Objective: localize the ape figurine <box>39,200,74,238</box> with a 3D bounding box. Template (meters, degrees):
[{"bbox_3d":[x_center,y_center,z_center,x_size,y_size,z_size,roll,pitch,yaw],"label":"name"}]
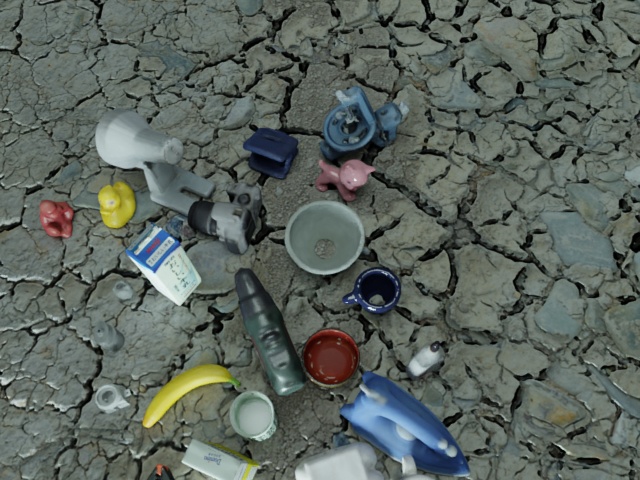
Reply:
[{"bbox_3d":[-0.578,-0.055,1.243,0.076,0.092,0.078,33,71,15],"label":"ape figurine"}]

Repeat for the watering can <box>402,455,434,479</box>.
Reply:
[{"bbox_3d":[0.168,0.447,0.939,0.101,0.194,0.172,-31,68,-12],"label":"watering can"}]

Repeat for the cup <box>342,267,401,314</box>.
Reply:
[{"bbox_3d":[0.101,0.116,1.144,0.118,0.095,0.091,-18,66,-6],"label":"cup"}]

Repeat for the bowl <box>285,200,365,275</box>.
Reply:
[{"bbox_3d":[0.011,0.004,1.208,0.167,0.075,0.167,-1,66,2],"label":"bowl"}]

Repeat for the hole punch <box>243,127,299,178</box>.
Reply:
[{"bbox_3d":[-0.111,-0.211,1.300,0.108,0.091,0.101,20,68,10],"label":"hole punch"}]

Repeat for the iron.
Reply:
[{"bbox_3d":[0.166,0.335,1.019,0.258,0.141,0.119,31,70,14],"label":"iron"}]

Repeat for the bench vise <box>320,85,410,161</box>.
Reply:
[{"bbox_3d":[0.092,-0.281,1.255,0.208,0.220,0.121,-38,70,-14],"label":"bench vise"}]

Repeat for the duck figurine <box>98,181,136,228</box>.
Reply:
[{"bbox_3d":[-0.454,-0.089,1.258,0.077,0.086,0.104,7,66,5],"label":"duck figurine"}]

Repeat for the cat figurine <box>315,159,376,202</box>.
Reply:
[{"bbox_3d":[0.053,-0.144,1.250,0.127,0.118,0.067,20,68,11],"label":"cat figurine"}]

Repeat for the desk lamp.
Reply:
[{"bbox_3d":[-0.347,-0.169,1.221,0.203,0.213,0.118,23,69,12],"label":"desk lamp"}]

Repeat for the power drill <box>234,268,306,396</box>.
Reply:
[{"bbox_3d":[-0.092,0.182,1.058,0.076,0.208,0.229,-25,67,-9],"label":"power drill"}]

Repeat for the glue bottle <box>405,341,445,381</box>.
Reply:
[{"bbox_3d":[0.201,0.214,1.055,0.078,0.173,0.037,-34,69,-13],"label":"glue bottle"}]

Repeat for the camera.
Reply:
[{"bbox_3d":[-0.207,-0.060,1.230,0.136,0.101,0.143,13,67,8],"label":"camera"}]

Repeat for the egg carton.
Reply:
[{"bbox_3d":[0.036,0.427,1.020,0.150,0.069,0.107,-18,66,-6],"label":"egg carton"}]
